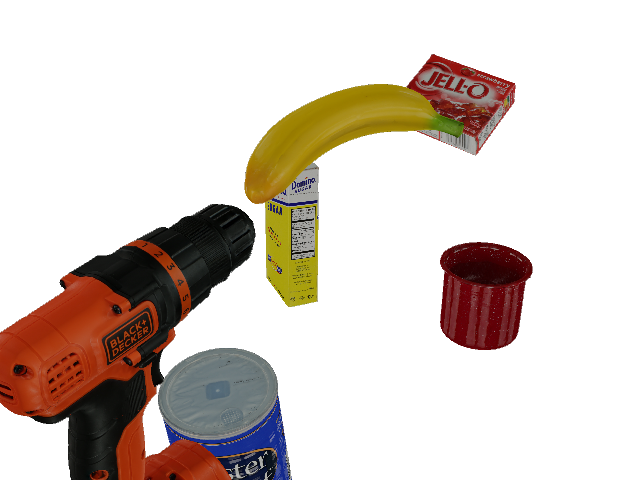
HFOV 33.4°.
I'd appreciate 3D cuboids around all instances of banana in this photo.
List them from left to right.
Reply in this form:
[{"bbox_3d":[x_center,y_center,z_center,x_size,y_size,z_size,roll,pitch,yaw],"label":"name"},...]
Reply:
[{"bbox_3d":[0.014,-0.078,0.767,0.197,0.037,0.070,-22,42,-32],"label":"banana"}]

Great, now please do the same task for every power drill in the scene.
[{"bbox_3d":[-0.098,0.087,0.618,0.057,0.188,0.184,20,39,35],"label":"power drill"}]

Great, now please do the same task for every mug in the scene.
[{"bbox_3d":[0.164,0.053,1.104,0.093,0.081,0.117,-3,28,-10],"label":"mug"}]

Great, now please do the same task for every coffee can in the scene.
[{"bbox_3d":[-0.081,0.180,0.946,0.103,0.140,0.103,-4,38,3],"label":"coffee can"}]

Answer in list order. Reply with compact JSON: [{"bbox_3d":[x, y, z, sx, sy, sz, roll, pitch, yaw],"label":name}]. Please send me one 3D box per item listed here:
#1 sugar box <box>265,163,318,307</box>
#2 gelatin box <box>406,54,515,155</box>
[{"bbox_3d":[-0.036,-0.018,1.292,0.048,0.176,0.093,-11,25,-18],"label":"sugar box"},{"bbox_3d":[0.122,-0.126,0.975,0.089,0.073,0.030,26,-28,24],"label":"gelatin box"}]
